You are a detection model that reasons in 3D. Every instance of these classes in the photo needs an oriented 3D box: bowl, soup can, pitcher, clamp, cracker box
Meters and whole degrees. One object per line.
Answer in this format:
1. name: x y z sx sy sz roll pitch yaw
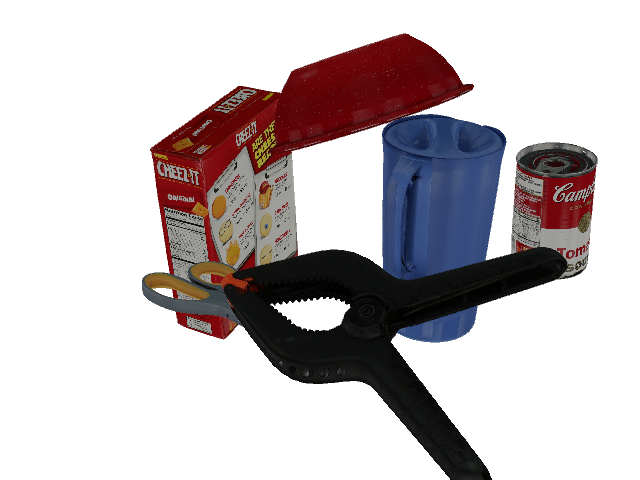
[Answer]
1. bowl: 0.029 -0.115 0.799 0.162 0.055 0.162 -18 8 2
2. soup can: 0.202 -0.026 0.930 0.068 0.102 0.068 -2 27 1
3. pitcher: 0.124 -0.008 1.191 0.149 0.243 0.145 -5 27 -13
4. clamp: 0.040 0.047 0.657 0.210 0.164 0.036 19 -32 26
5. cracker box: -0.095 -0.031 1.120 0.072 0.214 0.164 13 36 26

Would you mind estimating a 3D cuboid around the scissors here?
1. scissors: -0.057 0.055 0.902 0.202 0.016 0.096 15 26 23
